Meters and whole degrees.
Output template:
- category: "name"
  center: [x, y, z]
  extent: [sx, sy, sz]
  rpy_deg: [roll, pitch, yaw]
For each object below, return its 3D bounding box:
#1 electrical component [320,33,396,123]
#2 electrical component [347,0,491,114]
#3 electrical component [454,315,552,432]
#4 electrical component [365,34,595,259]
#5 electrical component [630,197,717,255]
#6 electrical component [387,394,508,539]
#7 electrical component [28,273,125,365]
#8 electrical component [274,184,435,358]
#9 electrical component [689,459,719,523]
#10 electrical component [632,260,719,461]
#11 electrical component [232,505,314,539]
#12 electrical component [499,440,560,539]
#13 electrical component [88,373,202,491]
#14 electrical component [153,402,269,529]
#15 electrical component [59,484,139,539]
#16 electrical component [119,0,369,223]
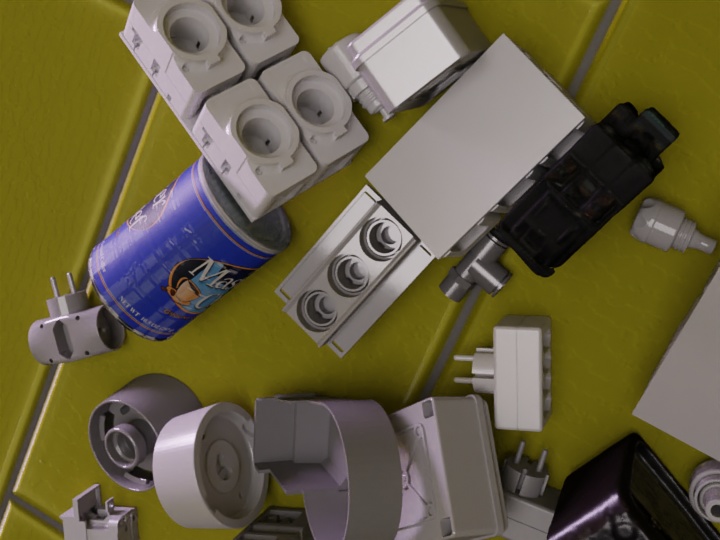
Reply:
- category: "electrical component"
  center: [0.002, -0.153, 0.863]
  extent: [0.040, 0.040, 0.078]
  rpy_deg: [-36, 86, 21]
- category: "electrical component"
  center: [0.047, -0.165, 0.806]
  extent: [0.078, 0.113, 0.057]
  rpy_deg: [-35, 89, 21]
- category: "electrical component"
  center: [0.112, 0.081, 0.861]
  extent: [0.076, 0.047, 0.083]
  rpy_deg: [1, 100, 19]
- category: "electrical component"
  center: [0.093, -0.091, 0.822]
  extent: [0.150, 0.062, 0.089]
  rpy_deg: [-45, 75, 17]
- category: "electrical component"
  center: [0.236, -0.029, 0.805]
  extent: [0.061, 0.035, 0.035]
  rpy_deg: [25, 107, 11]
- category: "electrical component"
  center: [0.056, 0.163, 0.850]
  extent: [0.109, 0.056, 0.108]
  rpy_deg: [-33, 60, 52]
- category: "electrical component"
  center: [-0.265, 0.042, 0.989]
  extent: [0.077, 0.043, 0.079]
  rpy_deg: [-13, 94, 21]
- category: "electrical component"
  center: [0.000, 0.000, 0.878]
  extent: [0.079, 0.063, 0.121]
  rpy_deg: [45, 110, 7]
- category: "electrical component"
  center: [0.271, 0.170, 0.812]
  extent: [0.043, 0.062, 0.043]
  rpy_deg: [3, 101, 19]
- category: "electrical component"
  center: [0.285, 0.049, 0.759]
  extent: [0.105, 0.060, 0.186]
  rpy_deg: [28, 130, 13]
- category: "electrical component"
  center: [-0.063, 0.313, 0.931]
  extent: [0.060, 0.105, 0.186]
  rpy_deg: [-2, 99, 20]
- category: "electrical component"
  center: [0.130, 0.175, 0.870]
  extent: [0.083, 0.047, 0.075]
  rpy_deg: [19, 105, 15]
- category: "electrical component"
  center: [-0.197, 0.150, 0.986]
  extent: [0.099, 0.064, 0.099]
  rpy_deg: [11, 112, 28]
- category: "electrical component"
  center: [-0.135, 0.172, 0.934]
  extent: [0.060, 0.108, 0.108]
  rpy_deg: [-13, 95, 27]
- category: "electrical component"
  center: [-0.245, 0.249, 1.019]
  extent: [0.064, 0.042, 0.081]
  rpy_deg: [1, 100, 18]
- category: "electrical component"
  center: [-0.090, -0.148, 0.854]
  extent: [0.186, 0.105, 0.060]
  rpy_deg: [54, 152, 4]
